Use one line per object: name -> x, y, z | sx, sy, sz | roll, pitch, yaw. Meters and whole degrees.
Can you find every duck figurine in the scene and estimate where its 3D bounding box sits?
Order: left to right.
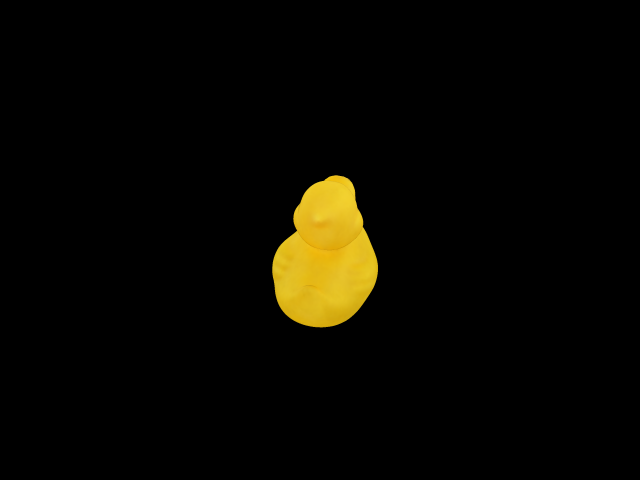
duck figurine -> 0.004, 0.001, 0.400 | 0.077, 0.086, 0.104 | 11, 51, 9
